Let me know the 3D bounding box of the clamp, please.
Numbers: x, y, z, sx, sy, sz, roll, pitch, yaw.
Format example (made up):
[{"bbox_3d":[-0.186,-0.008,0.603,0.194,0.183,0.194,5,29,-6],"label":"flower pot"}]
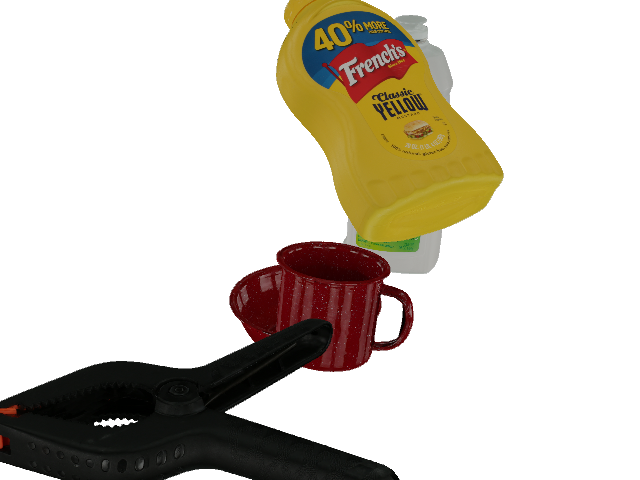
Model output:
[{"bbox_3d":[-0.072,0.090,0.579,0.210,0.036,0.164,0,25,-6],"label":"clamp"}]

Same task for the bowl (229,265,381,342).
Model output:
[{"bbox_3d":[-0.017,0.085,1.141,0.162,0.055,0.162,2,27,-1],"label":"bowl"}]

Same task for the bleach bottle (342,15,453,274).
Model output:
[{"bbox_3d":[0.074,-0.093,1.037,0.103,0.251,0.068,8,28,14],"label":"bleach bottle"}]

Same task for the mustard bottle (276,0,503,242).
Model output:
[{"bbox_3d":[0.027,-0.093,0.660,0.096,0.192,0.058,-17,-27,-24],"label":"mustard bottle"}]

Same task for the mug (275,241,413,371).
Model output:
[{"bbox_3d":[0.018,0.057,0.869,0.117,0.081,0.093,10,20,11],"label":"mug"}]
